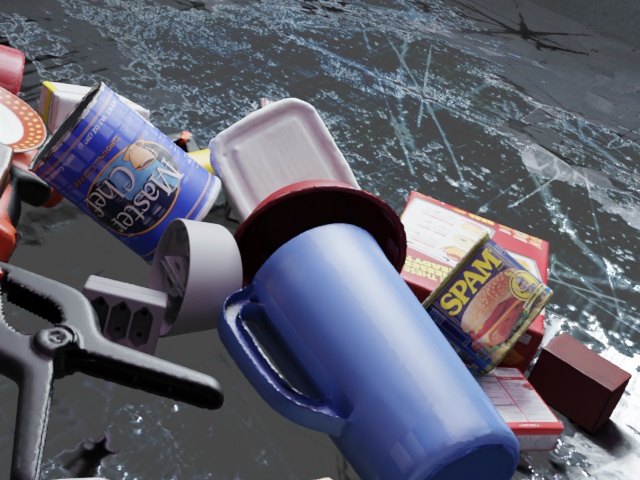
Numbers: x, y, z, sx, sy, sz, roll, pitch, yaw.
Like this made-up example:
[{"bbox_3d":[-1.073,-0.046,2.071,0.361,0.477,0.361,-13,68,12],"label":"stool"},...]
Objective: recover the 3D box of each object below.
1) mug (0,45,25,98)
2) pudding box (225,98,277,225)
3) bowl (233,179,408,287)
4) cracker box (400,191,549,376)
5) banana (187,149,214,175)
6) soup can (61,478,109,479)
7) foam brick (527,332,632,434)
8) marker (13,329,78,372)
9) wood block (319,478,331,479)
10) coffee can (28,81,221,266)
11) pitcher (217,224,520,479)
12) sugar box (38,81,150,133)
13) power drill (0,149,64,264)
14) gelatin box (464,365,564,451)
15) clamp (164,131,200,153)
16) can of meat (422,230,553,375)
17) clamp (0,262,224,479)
[{"bbox_3d":[-0.364,-0.169,1.128,0.081,0.093,0.117,14,-10,-24],"label":"mug"},{"bbox_3d":[-0.065,-0.082,1.129,0.039,0.114,0.090,17,26,-12],"label":"pudding box"},{"bbox_3d":[-0.006,0.001,0.951,0.162,0.162,0.055,10,37,-20],"label":"bowl"},{"bbox_3d":[0.143,0.042,1.090,0.164,0.072,0.213,21,27,4],"label":"cracker box"},{"bbox_3d":[-0.161,-0.073,1.061,0.197,0.037,0.070,-2,41,-28],"label":"banana"},{"bbox_3d":[-0.169,0.174,0.615,0.102,0.069,0.069,3,31,-32],"label":"soup can"},{"bbox_3d":[0.242,0.134,1.005,0.078,0.051,0.052,34,30,26],"label":"foam brick"},{"bbox_3d":[-0.235,0.077,0.811,0.121,0.020,0.020,17,26,-7],"label":"marker"},{"bbox_3d":[-0.067,0.209,0.596,0.205,0.091,0.090,-2,33,-37],"label":"wood block"},{"bbox_3d":[-0.175,-0.059,0.963,0.140,0.103,0.103,40,20,-20],"label":"coffee can"},{"bbox_3d":[0.037,0.108,0.833,0.243,0.149,0.145,52,-1,42],"label":"pitcher"},{"bbox_3d":[-0.241,-0.132,1.121,0.093,0.048,0.176,8,12,-20],"label":"sugar box"},{"bbox_3d":[-0.316,-0.056,0.933,0.184,0.057,0.187,27,26,-16],"label":"power drill"},{"bbox_3d":[0.160,0.148,0.944,0.073,0.030,0.089,5,30,-26],"label":"gelatin box"},{"bbox_3d":[-0.175,-0.070,1.116,0.120,0.039,0.171,21,28,-10],"label":"clamp"},{"bbox_3d":[0.146,0.057,0.951,0.084,0.102,0.057,41,-15,7],"label":"can of meat"},{"bbox_3d":[-0.195,0.089,0.765,0.210,0.036,0.164,36,43,25],"label":"clamp"}]
